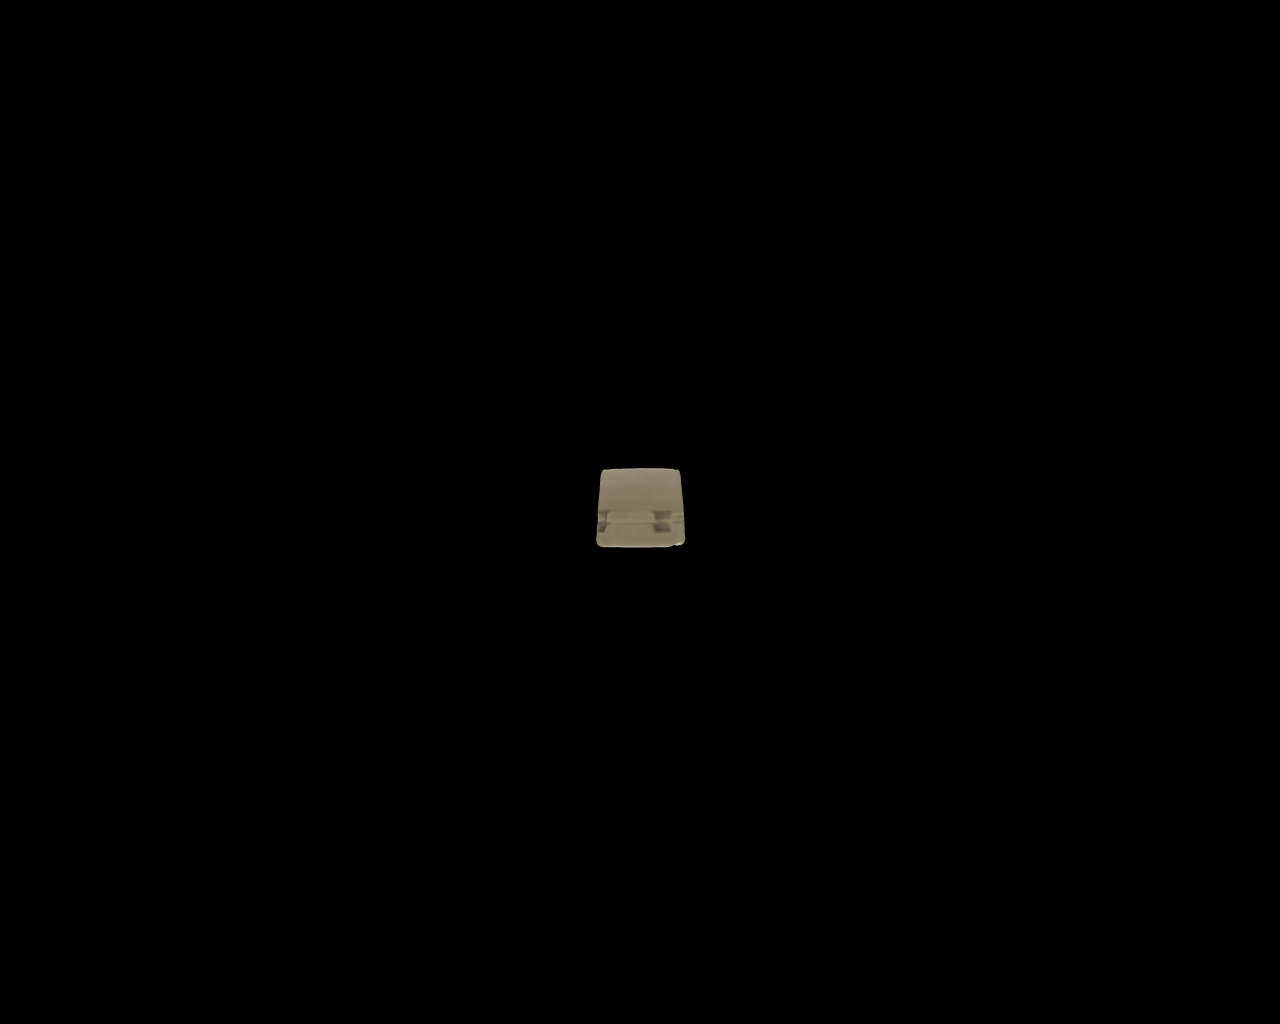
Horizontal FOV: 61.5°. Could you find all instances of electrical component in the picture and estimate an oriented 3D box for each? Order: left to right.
[{"bbox_3d":[0.001,-0.003,0.650,0.055,0.047,0.055,0,0,0],"label":"electrical component"}]
